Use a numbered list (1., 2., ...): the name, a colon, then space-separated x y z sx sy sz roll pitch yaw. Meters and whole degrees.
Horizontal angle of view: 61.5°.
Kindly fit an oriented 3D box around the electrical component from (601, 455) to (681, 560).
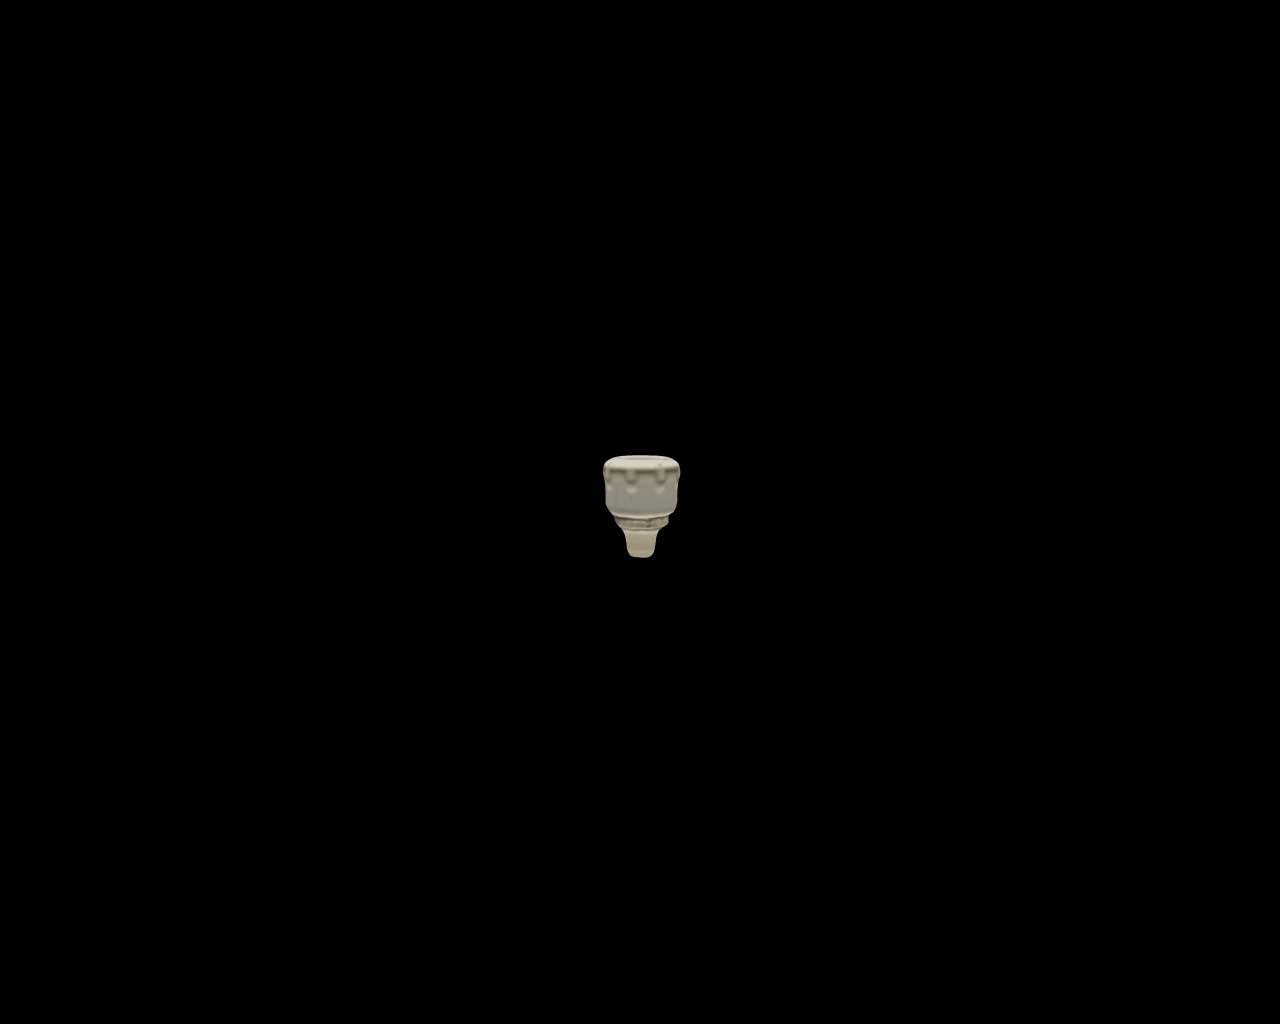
1. electrical component: 0.001 -0.003 0.650 0.048 0.062 0.048 0 7 0
